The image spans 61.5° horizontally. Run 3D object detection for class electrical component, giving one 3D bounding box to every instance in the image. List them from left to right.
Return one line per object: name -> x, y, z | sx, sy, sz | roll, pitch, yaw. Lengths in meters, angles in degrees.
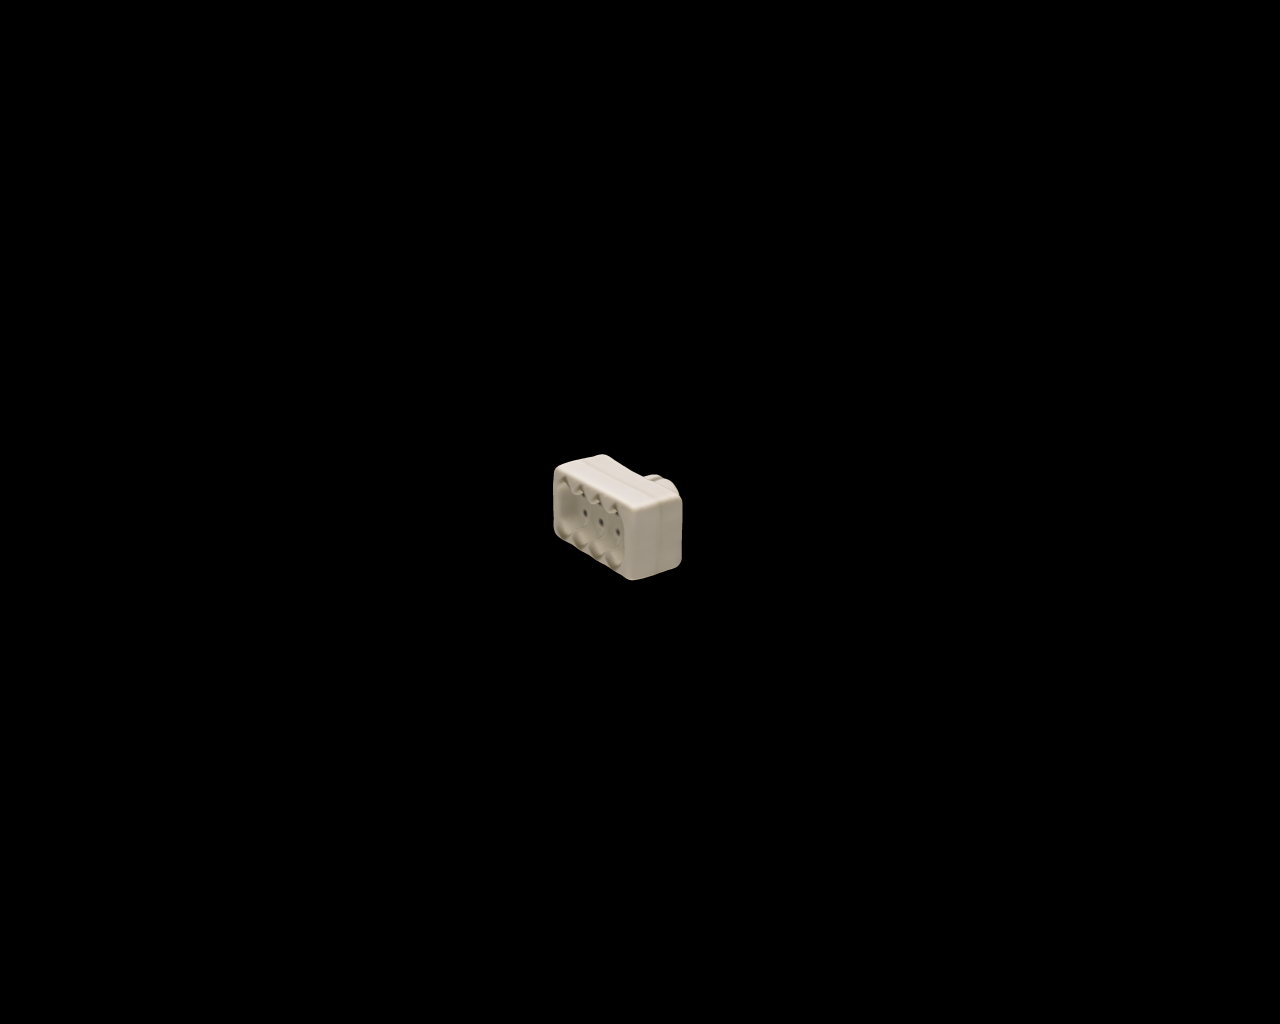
electrical component -> 0.001, -0.003, 0.650 | 0.076, 0.047, 0.083 | -17, 29, -32
